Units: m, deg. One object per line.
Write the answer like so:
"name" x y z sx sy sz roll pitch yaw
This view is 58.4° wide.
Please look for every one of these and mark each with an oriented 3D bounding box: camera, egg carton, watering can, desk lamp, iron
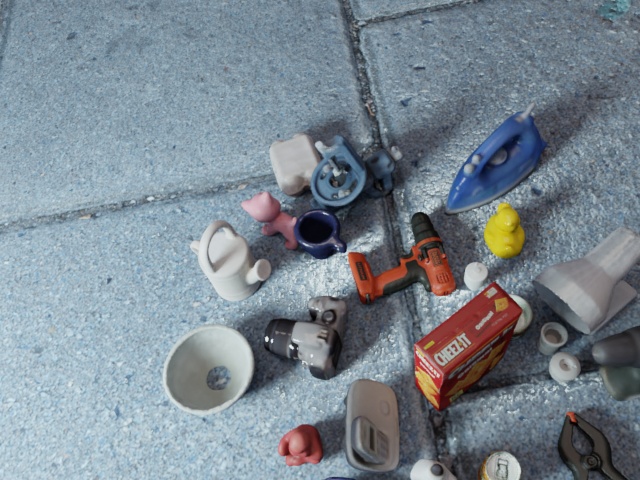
"camera" -0.027 0.167 1.049 0.136 0.101 0.143 9 62 14
"egg carton" -0.051 -0.166 1.261 0.107 0.069 0.150 -20 59 -3
"watering can" -0.173 0.034 1.093 0.172 0.194 0.101 0 60 9
"desk lamp" 0.454 0.076 0.963 0.203 0.214 0.117 -37 62 -12
"iron" 0.348 -0.166 1.159 0.258 0.142 0.118 -41 63 -15

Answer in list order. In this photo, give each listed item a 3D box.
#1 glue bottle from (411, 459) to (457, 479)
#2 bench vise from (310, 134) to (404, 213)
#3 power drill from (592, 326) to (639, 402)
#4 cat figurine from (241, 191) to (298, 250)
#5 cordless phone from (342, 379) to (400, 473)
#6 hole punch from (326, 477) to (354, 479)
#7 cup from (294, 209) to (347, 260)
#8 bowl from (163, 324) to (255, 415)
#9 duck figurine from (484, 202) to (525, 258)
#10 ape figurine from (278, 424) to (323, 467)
"glue bottle" 0.176 0.359 0.866 0.078 0.173 0.037 29 68 22
"bench vise" 0.061 -0.156 1.151 0.208 0.220 0.121 -42 63 -15
"power drill" 0.515 0.185 0.894 0.229 0.209 0.075 -14 59 1
"cat figurine" -0.093 -0.052 1.174 0.127 0.118 0.067 26 67 21
"cordless phone" 0.078 0.287 0.915 0.094 0.185 0.147 -5 60 6
"hole punch" 0.038 0.426 0.896 0.108 0.091 0.101 3 61 10
"cup" 0.010 0.004 1.140 0.117 0.095 0.092 33 70 24
"bowl" -0.193 0.243 1.046 0.167 0.075 0.167 -4 60 7
"duck figurine" 0.360 -0.023 1.108 0.077 0.086 0.104 -3 60 7
"ape figurine" -0.031 0.342 0.954 0.077 0.092 0.076 25 67 21
